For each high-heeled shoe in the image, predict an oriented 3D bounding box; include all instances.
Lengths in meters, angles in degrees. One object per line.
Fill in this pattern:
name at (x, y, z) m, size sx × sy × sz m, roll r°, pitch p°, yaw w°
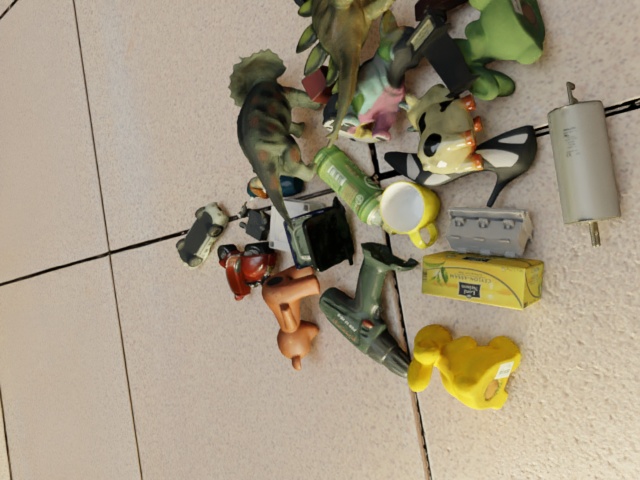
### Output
high-heeled shoe at (0.227, -0.152, 0.899) m, size 0.249 × 0.086 × 0.145 m, roll 27°, pitch 109°, yaw 28°

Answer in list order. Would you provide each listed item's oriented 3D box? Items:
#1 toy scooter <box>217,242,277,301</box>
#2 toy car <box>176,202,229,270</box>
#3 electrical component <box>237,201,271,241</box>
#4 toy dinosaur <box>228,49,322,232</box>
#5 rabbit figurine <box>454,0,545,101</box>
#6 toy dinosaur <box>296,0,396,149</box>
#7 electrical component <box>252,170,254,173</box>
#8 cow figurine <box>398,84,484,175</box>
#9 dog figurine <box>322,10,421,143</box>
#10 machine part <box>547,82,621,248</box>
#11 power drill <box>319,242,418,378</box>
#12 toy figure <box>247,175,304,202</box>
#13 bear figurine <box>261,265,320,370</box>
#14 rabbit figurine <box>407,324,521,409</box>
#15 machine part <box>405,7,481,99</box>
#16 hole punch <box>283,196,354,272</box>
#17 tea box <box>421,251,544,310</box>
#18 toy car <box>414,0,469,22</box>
toy scooter at (-0.166, 0.073, 1.233) m, size 0.184 × 0.075 × 0.135 m, roll -5°, pitch 91°, yaw 42°
toy car at (-0.298, -0.008, 1.345) m, size 0.073 × 0.056 × 0.201 m, roll 50°, pitch 122°, yaw 18°
electrical component at (-0.147, -0.042, 1.227) m, size 0.102 × 0.045 × 0.078 m, roll 35°, pitch 112°, yaw 31°
toy dinosaur at (-0.102, -0.220, 1.048) m, size 0.131 × 0.192 × 0.405 m, roll -44°, pitch 35°, yaw 45°
rabbit figurine at (0.264, -0.301, 0.853) m, size 0.170 × 0.121 × 0.159 m, roll -23°, pitch 89°, yaw 49°
toy dinosaur at (0.039, -0.382, 0.944) m, size 0.198 × 0.105 × 0.471 m, roll -42°, pitch 39°, yaw 49°
electrical component at (-0.118, -0.182, 1.208) m, size 0.094 × 0.021 × 0.063 m, roll -8°, pitch 87°, yaw 39°
cow figurine at (0.192, -0.182, 0.866) m, size 0.127 × 0.085 × 0.195 m, roll -11°, pitch 45°, yaw 23°
dog figurine at (0.103, -0.291, 0.969) m, size 0.192 × 0.108 × 0.219 m, roll 23°, pitch 91°, yaw 66°
machine part at (0.381, -0.109, 0.778) m, size 0.079 × 0.079 × 0.243 m, roll -9°, pitch 89°, yaw 39°
power drill at (0.114, 0.121, 1.017) m, size 0.232 × 0.086 × 0.207 m, roll 31°, pitch 119°, yaw 31°
toy figure at (-0.107, -0.121, 1.182) m, size 0.155 × 0.064 × 0.057 m, roll -1°, pitch 117°, yaw 35°
bear figurine at (-0.044, 0.161, 1.131) m, size 0.132 × 0.120 × 0.195 m, roll -22°, pitch 109°, yaw -3°
rabbit figurine at (0.218, 0.206, 0.903) m, size 0.173 × 0.162 × 0.121 m, roll 40°, pitch 130°, yaw 49°
machine part at (0.188, -0.285, 0.837) m, size 0.139 × 0.039 × 0.084 m, roll 58°, pitch 140°, yaw 14°
hole punch at (-0.002, -0.003, 1.063) m, size 0.092 × 0.116 × 0.142 m, roll -5°, pitch 104°, yaw 52°
tea box at (0.262, 0.061, 0.874) m, size 0.170 × 0.098 × 0.068 m, roll 7°, pitch 98°, yaw 36°
toy car at (0.245, -0.416, 0.876) m, size 0.202 × 0.053 × 0.089 m, roll -22°, pitch 58°, yaw 38°
